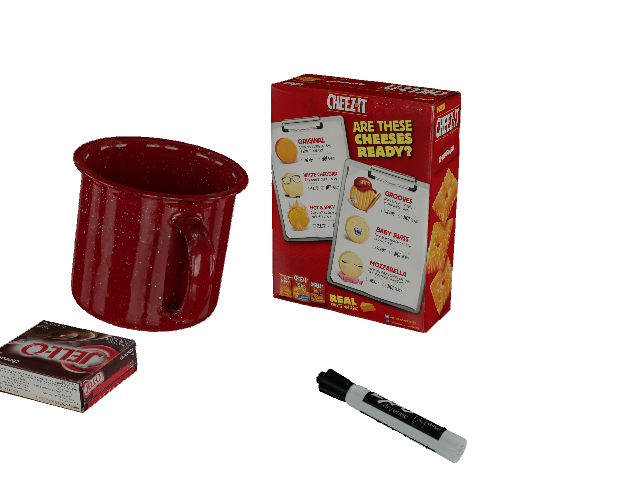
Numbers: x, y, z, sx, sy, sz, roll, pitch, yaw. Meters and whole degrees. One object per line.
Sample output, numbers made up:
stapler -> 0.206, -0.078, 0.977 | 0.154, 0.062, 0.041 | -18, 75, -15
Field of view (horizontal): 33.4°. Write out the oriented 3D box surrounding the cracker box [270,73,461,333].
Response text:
cracker box -> 0.040, -0.038, 0.985 | 0.164, 0.214, 0.072 | 12, 23, 27

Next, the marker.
marker -> 0.049, 0.125, 0.773 | 0.121, 0.020, 0.020 | 25, 11, 25

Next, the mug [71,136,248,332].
mug -> -0.085, 0.002, 0.570 | 0.093, 0.081, 0.117 | -3, 26, -32

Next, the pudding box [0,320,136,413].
pudding box -> -0.244, 0.117, 1.009 | 0.114, 0.039, 0.089 | 7, 22, 23
